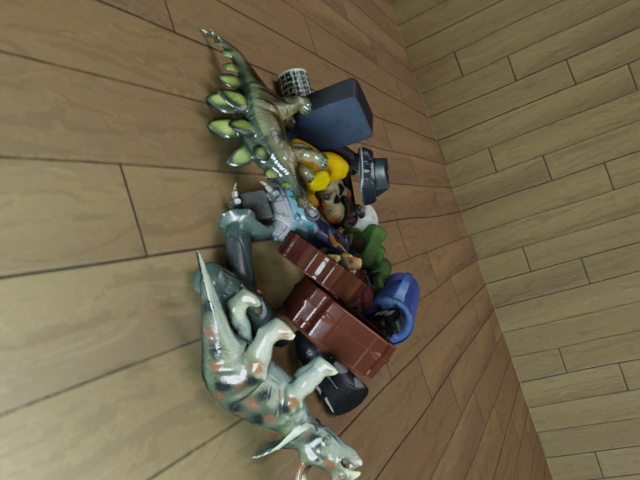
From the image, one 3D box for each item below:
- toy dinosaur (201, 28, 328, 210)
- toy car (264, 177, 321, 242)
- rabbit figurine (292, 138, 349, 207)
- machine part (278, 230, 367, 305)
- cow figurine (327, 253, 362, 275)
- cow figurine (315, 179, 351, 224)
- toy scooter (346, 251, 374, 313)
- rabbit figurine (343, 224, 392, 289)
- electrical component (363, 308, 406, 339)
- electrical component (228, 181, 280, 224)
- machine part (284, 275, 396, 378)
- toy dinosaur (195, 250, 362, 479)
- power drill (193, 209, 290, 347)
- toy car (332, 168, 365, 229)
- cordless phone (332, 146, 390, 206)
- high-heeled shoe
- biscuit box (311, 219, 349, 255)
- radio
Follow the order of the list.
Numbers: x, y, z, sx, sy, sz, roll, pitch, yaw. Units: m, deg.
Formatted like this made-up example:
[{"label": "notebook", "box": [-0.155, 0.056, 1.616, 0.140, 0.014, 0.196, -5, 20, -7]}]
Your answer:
[{"label": "toy dinosaur", "box": [-0.118, -0.247, 1.067, 0.198, 0.105, 0.471, -3, 57, -36]}, {"label": "toy car", "box": [-0.076, -0.062, 1.098, 0.103, 0.109, 0.161, -9, 71, -40]}, {"label": "rabbit figurine", "box": [-0.016, -0.155, 1.240, 0.173, 0.121, 0.163, -25, 53, -34]}, {"label": "machine part", "box": [0.002, 0.052, 1.018, 0.179, 0.056, 0.179, 37, -1, 1]}, {"label": "cow figurine", "box": [0.036, 0.076, 1.167, 0.068, 0.167, 0.098, 4, 88, -20]}, {"label": "cow figurine", "box": [0.015, -0.130, 1.338, 0.127, 0.085, 0.195, 12, 55, -51]}, {"label": "toy scooter", "box": [0.078, 0.128, 1.274, 0.183, 0.075, 0.135, 70, 27, -45]}, {"label": "rabbit figurine", "box": [0.141, 0.060, 1.416, 0.170, 0.121, 0.159, 43, 43, -40]}, {"label": "electrical component", "box": [0.132, 0.208, 1.275, 0.115, 0.134, 0.058, -26, 98, -64]}, {"label": "electrical component", "box": [-0.126, -0.069, 1.016, 0.102, 0.045, 0.078, -8, 67, -24]}, {"label": "machine part", "box": [0.032, 0.164, 1.029, 0.201, 0.087, 0.201, 39, -2, -13]}, {"label": "toy dinosaur", "box": [-0.097, 0.212, 0.820, 0.404, 0.192, 0.131, 44, -12, -15]}, {"label": "power drill", "box": [-0.125, 0.063, 0.943, 0.231, 0.086, 0.207, 39, 46, -47]}, {"label": "toy car", "box": [0.060, -0.123, 1.422, 0.053, 0.089, 0.202, 27, 48, -50]}, {"label": "cordless phone", "box": [0.082, -0.185, 1.358, 0.184, 0.089, 0.147, 27, 46, -29]}, {"label": "high-heeled shoe", "box": [0.018, 0.273, 1.112, 0.145, 0.086, 0.248, 49, -7, 30]}, {"label": "biscuit box", "box": [-0.003, -0.004, 1.244, 0.202, 0.059, 0.063, 31, 45, -53]}, {"label": "radio", "box": [0.006, -0.275, 1.262, 0.131, 0.230, 0.073, 50, 36, -43]}]
